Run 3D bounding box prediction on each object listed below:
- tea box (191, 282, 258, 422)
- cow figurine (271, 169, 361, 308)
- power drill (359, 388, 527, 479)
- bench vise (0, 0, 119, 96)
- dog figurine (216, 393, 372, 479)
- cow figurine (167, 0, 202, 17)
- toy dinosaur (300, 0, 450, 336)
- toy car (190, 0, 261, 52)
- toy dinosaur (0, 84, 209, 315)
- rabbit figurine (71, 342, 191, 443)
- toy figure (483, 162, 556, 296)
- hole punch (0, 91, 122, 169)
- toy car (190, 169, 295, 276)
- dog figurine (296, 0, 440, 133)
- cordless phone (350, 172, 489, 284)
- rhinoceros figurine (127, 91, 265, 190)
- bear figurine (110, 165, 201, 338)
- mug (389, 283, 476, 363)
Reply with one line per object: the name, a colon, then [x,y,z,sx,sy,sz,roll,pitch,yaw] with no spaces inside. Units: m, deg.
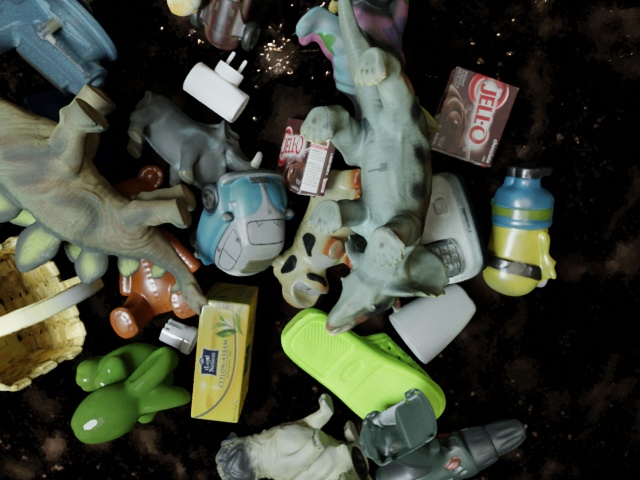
tea box: [-0.131,0.153,0.753,0.068,0.098,0.169,8,101,-1]
cow figurine: [-0.001,-0.002,0.724,0.085,0.127,0.195,25,83,-41]
power drill: [0.162,0.282,0.753,0.232,0.086,0.207,-32,138,12]
bench vise: [-0.325,-0.302,0.671,0.224,0.129,0.240,39,77,3]
dog figurine: [-0.039,0.337,0.794,0.191,0.121,0.172,-30,95,19]
cow figurine: [-0.194,-0.345,0.622,0.068,0.098,0.167,-14,110,22]
toy dinosaur: [0.076,-0.083,0.620,0.131,0.192,0.404,3,89,29]
toy car: [-0.098,-0.334,0.665,0.089,0.053,0.202,29,122,2]
toy dinosaur: [-0.304,-0.078,0.602,0.198,0.105,0.471,-40,101,8]
rabbit figurine: [-0.256,0.215,0.725,0.159,0.170,0.121,-20,99,4]
toy figure: [0.270,-0.013,0.735,0.089,0.082,0.180,0,104,7]
hole punch: [-0.332,-0.133,0.700,0.092,0.116,0.142,-25,99,-4]
toy car: [-0.098,-0.008,0.686,0.103,0.109,0.161,59,133,29]
dog figurine: [0.084,-0.229,0.688,0.219,0.108,0.191,42,94,-11]
cordless phone: [0.122,-0.002,0.731,0.184,0.088,0.146,-17,87,9]
rhinoceros figurine: [-0.162,-0.118,0.711,0.190,0.073,0.112,33,65,-9]
bear figurine: [-0.235,0.008,0.715,0.120,0.132,0.195,-16,105,1]
mug: [0.157,0.100,0.760,0.107,0.080,0.109,-34,80,-6]
